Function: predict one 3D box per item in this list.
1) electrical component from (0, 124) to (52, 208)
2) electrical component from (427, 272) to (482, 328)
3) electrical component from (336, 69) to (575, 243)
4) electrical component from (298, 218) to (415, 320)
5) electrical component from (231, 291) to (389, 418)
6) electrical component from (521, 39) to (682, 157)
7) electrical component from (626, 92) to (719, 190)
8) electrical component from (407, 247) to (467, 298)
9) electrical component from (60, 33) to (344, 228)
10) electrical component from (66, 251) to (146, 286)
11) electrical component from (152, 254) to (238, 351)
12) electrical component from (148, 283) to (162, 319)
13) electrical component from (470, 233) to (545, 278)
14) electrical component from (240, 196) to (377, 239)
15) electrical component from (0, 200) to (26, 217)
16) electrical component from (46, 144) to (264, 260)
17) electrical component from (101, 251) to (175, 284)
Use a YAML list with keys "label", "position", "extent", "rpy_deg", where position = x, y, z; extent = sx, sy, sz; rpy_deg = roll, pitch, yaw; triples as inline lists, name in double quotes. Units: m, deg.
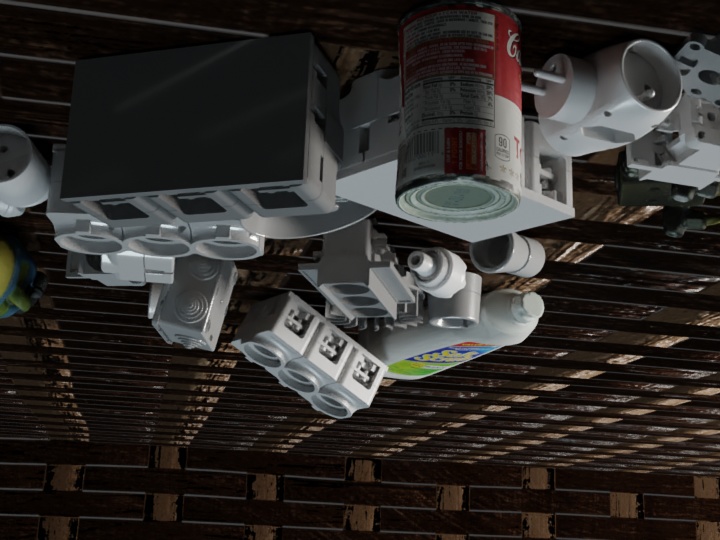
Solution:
- label: "electrical component"
  position: [-0.246, -0.069, 0.772]
  extent: [0.043, 0.043, 0.081]
  rpy_deg: [2, 165, 0]
- label: "electrical component"
  position: [0.094, 0.030, 1.077]
  extent: [0.055, 0.047, 0.055]
  rpy_deg: [2, 164, 1]
- label: "electrical component"
  position: [0.057, -0.072, 0.689]
  extent: [0.150, 0.061, 0.089]
  rpy_deg: [16, 159, -41]
- label: "electrical component"
  position: [0.000, 0.000, 0.951]
  extent: [0.079, 0.063, 0.121]
  rpy_deg: [-2, 164, 13]
- label: "electrical component"
  position: [-0.058, 0.099, 1.204]
  extent: [0.150, 0.061, 0.089]
  rpy_deg: [39, 149, -22]
- label: "electrical component"
  position: [0.126, -0.100, 0.612]
  extent: [0.079, 0.043, 0.077]
  rpy_deg: [9, 163, -24]
- label: "electrical component"
  position: [0.209, -0.083, 0.669]
  extent: [0.081, 0.042, 0.064]
  rpy_deg: [6, 162, -17]
- label: "electrical component"
  position: [0.067, -0.001, 0.978]
  extent: [0.043, 0.043, 0.062]
  rpy_deg: [-9, 159, 34]
- label: "electrical component"
  position: [-0.091, -0.078, 0.634]
  extent: [0.150, 0.089, 0.062]
  rpy_deg: [-3, 164, 17]
- label: "electrical component"
  position: [-0.223, -0.010, 0.984]
  extent: [0.081, 0.042, 0.064]
  rpy_deg: [0, 168, 8]
- label: "electrical component"
  position: [-0.150, 0.023, 0.992]
  extent: [0.048, 0.099, 0.099]
  rpy_deg: [14, 165, 3]
- label: "electrical component"
  position: [-0.191, 0.030, 1.117]
  extent: [0.055, 0.045, 0.045]
  rpy_deg: [4, 164, -10]
- label: "electrical component"
  position: [0.130, -0.015, 0.926]
  extent: [0.044, 0.044, 0.065]
  rpy_deg: [-10, 165, 38]
- label: "electrical component"
  position: [-0.031, -0.060, 0.737]
  extent: [0.099, 0.064, 0.099]
  rpy_deg: [2, 164, 1]
- label: "electrical component"
  position: [-0.286, -0.062, 0.820]
  extent: [0.061, 0.035, 0.035]
  rpy_deg: [15, 160, -32]
- label: "electrical component"
  position: [-0.148, -0.046, 0.806]
  extent: [0.150, 0.061, 0.089]
  rpy_deg: [2, 164, -1]
- label: "electrical component"
  position: [-0.184, -0.025, 0.903]
  extent: [0.059, 0.053, 0.095]
  rpy_deg: [5, 164, -9]
